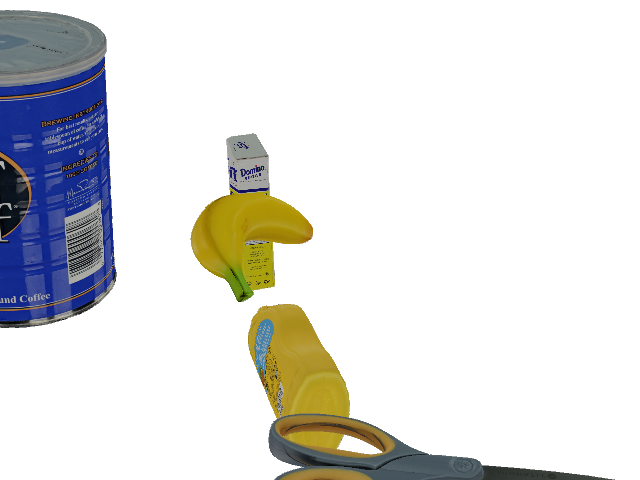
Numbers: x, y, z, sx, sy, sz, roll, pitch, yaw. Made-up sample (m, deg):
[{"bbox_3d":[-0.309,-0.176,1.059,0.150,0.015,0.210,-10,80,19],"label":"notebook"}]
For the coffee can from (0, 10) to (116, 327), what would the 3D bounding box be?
[{"bbox_3d":[-0.162,-0.040,0.566,0.103,0.140,0.103,2,28,-1],"label":"coffee can"}]

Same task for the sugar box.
[{"bbox_3d":[-0.088,-0.035,1.331,0.048,0.176,0.093,-9,24,-10],"label":"sugar box"}]

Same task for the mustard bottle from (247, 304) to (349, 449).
[{"bbox_3d":[-0.029,0.115,1.004,0.058,0.096,0.192,-5,27,-17],"label":"mustard bottle"}]

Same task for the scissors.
[{"bbox_3d":[0.060,0.129,0.545,0.202,0.016,0.096,11,27,20],"label":"scissors"}]

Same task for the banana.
[{"bbox_3d":[-0.055,-0.005,0.803,0.037,0.069,0.197,-32,4,20],"label":"banana"}]
